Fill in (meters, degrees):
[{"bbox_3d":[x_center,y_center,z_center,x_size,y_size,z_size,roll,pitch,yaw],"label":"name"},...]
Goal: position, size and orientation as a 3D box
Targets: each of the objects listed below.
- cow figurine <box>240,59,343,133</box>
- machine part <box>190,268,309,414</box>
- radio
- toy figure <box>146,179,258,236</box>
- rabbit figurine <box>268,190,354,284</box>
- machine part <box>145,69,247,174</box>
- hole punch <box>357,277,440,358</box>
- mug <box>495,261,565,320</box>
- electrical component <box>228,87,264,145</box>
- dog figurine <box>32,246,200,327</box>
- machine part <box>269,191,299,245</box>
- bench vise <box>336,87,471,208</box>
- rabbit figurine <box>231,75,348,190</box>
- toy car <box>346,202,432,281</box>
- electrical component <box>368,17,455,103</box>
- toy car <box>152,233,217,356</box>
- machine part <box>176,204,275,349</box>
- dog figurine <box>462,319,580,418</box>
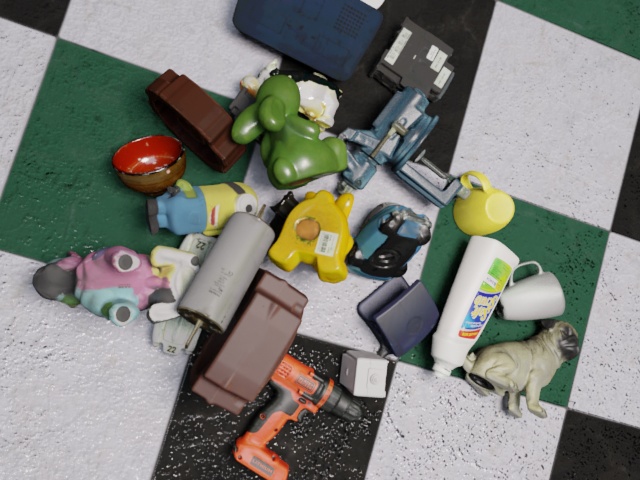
[{"bbox_3d":[-0.046,-0.256,0.910,0.167,0.068,0.098,23,78,-13],"label":"cow figurine"},{"bbox_3d":[-0.108,0.147,0.814,0.087,0.201,0.201,32,82,-11],"label":"machine part"},{"bbox_3d":[-0.023,-0.367,0.896,0.229,0.073,0.131,24,109,-8],"label":"radio"},{"bbox_3d":[-0.183,-0.053,0.849,0.180,0.082,0.089,-6,55,-25],"label":"toy figure"},{"bbox_3d":[-0.002,-0.003,0.868,0.122,0.173,0.162,2,71,14],"label":"rabbit figurine"},{"bbox_3d":[-0.189,-0.182,0.830,0.179,0.179,0.056,42,79,-7],"label":"machine part"},{"bbox_3d":[0.143,0.132,0.924,0.142,0.092,0.115,-39,99,-14],"label":"hole punch"},{"bbox_3d":[0.372,0.097,0.973,0.107,0.081,0.109,-16,95,-3],"label":"mug"},{"bbox_3d":[-0.095,-0.191,0.894,0.119,0.075,0.048,36,82,-4],"label":"electrical component"},{"bbox_3d":[-0.308,0.061,0.806,0.191,0.219,0.108,-1,91,-49],"label":"dog figurine"},{"bbox_3d":[-0.078,-0.013,0.892,0.139,0.084,0.039,-47,58,-3],"label":"machine part"},{"bbox_3d":[0.145,-0.130,0.920,0.240,0.129,0.223,37,84,-3],"label":"bench vise"},{"bbox_3d":[-0.060,-0.165,0.811,0.159,0.121,0.170,-16,88,-54],"label":"rabbit figurine"},{"bbox_3d":[0.111,-0.010,0.908,0.109,0.161,0.103,14,43,-21],"label":"toy car"},{"bbox_3d":[0.172,-0.308,0.960,0.134,0.058,0.115,34,84,-8],"label":"electrical component"},{"bbox_3d":[-0.213,0.087,0.870,0.073,0.056,0.201,17,84,-10],"label":"toy car"},{"bbox_3d":[-0.134,0.046,0.779,0.079,0.079,0.243,31,62,-9],"label":"machine part"},{"bbox_3d":[0.362,0.200,0.968,0.172,0.121,0.190,39,67,-10],"label":"dog figurine"}]
